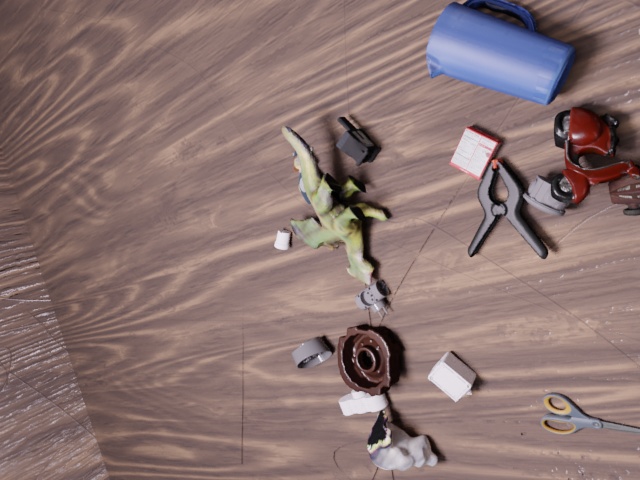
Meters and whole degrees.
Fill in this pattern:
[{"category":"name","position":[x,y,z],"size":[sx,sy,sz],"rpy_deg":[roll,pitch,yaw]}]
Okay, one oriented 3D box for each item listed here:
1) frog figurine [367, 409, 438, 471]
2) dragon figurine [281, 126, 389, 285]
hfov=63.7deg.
[{"category":"frog figurine","position":[0.200,0.513,1.260],"size":[0.159,0.137,0.123],"rpy_deg":[35,86,-11]},{"category":"dragon figurine","position":[0.004,-0.062,1.238],"size":[0.410,0.124,0.238],"rpy_deg":[47,131,1]}]
